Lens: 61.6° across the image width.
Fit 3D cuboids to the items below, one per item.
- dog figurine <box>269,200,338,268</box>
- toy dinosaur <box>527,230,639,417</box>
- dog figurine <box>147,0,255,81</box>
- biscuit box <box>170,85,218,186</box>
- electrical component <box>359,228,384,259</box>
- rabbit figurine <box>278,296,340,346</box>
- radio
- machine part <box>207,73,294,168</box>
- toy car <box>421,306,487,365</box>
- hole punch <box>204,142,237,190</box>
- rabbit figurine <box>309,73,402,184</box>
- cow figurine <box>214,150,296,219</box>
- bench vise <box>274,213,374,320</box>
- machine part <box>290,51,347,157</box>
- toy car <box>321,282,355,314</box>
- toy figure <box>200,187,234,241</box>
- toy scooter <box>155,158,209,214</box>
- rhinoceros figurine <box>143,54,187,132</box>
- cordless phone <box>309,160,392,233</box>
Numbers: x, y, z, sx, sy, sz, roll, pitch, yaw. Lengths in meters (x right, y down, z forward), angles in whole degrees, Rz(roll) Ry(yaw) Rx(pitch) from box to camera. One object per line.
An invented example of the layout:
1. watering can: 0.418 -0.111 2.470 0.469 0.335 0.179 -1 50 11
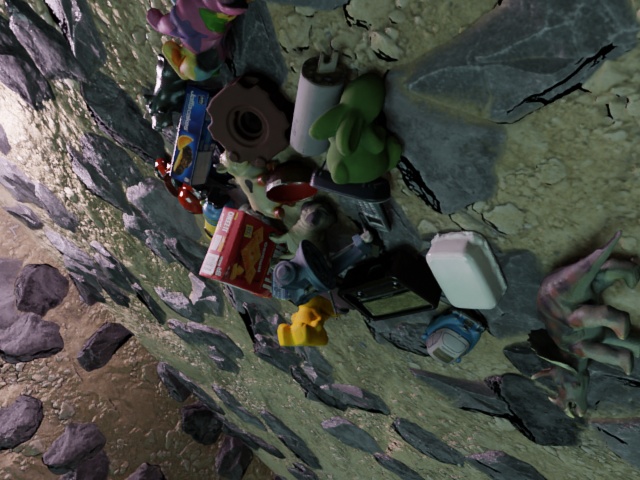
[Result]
1. dog figurine: -0.003 -0.001 1.216 0.172 0.121 0.190 14 142 -42
2. toy dinosaur: 0.439 0.126 0.923 0.192 0.131 0.404 6 129 39
3. dog figurine: -0.176 -0.367 0.908 0.219 0.108 0.191 6 135 36
4. biscuit box: -0.256 -0.218 1.122 0.063 0.059 0.202 26 112 20
5. electrical component: 0.110 0.012 1.174 0.063 0.021 0.093 22 143 23
6. rabbit figurine: -0.024 0.196 1.430 0.162 0.173 0.122 2 163 -30
7. radio: 0.149 0.106 1.187 0.131 0.073 0.230 36 148 -19
8. machine part: -0.132 -0.227 1.035 0.180 0.056 0.179 10 126 13
9. toy car: 0.291 0.223 1.188 0.109 0.103 0.161 34 149 4
10. hole punch: -0.262 -0.178 1.257 0.142 0.092 0.115 10 165 33
11. rabbit figurine: 0.054 -0.188 0.888 0.121 0.159 0.170 29 132 31
12. cow figurine: -0.148 -0.137 1.188 0.127 0.085 0.194 4 137 35
13. bench vise: 0.019 0.057 1.141 0.241 0.129 0.223 -34 146 17
14. machine part: -0.007 -0.228 0.938 0.079 0.079 0.243 32 147 9
15. toy car: 0.009 0.113 1.364 0.202 0.053 0.089 24 121 18
16. toy figure: -0.259 -0.061 1.367 0.180 0.089 0.082 94 151 -64
17. toy scooter: -0.342 -0.150 1.364 0.184 0.075 0.135 46 147 -3
18. rhinoceros figurine: -0.309 -0.302 1.109 0.073 0.112 0.190 35 139 1
19. cordless phone: 0.073 -0.081 1.054 0.147 0.089 0.184 18 158 27
